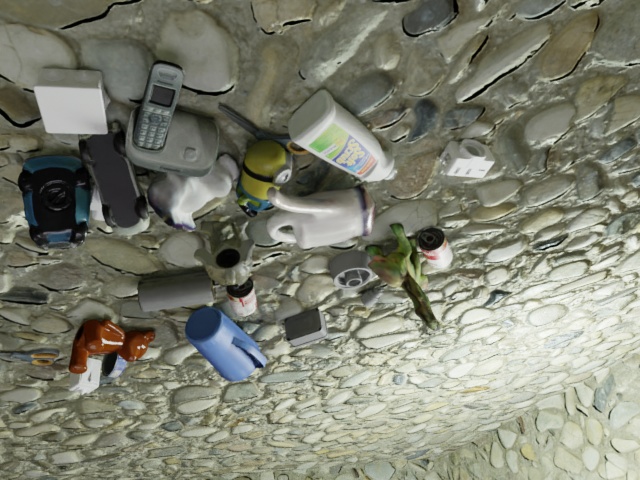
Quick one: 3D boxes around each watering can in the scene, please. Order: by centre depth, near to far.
[{"bbox_3d":[0.003,-0.051,1.008,0.224,0.105,0.343,-12,168,-4],"label":"watering can"}]

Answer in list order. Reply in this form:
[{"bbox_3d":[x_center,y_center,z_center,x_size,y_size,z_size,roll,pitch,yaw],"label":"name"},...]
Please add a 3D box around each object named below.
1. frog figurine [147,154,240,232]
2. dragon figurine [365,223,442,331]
[{"bbox_3d":[-0.230,-0.102,0.936,0.160,0.124,0.136,-55,154,-1],"label":"frog figurine"},{"bbox_3d":[0.220,0.114,1.228,0.121,0.248,0.404,-32,138,18],"label":"dragon figurine"}]
